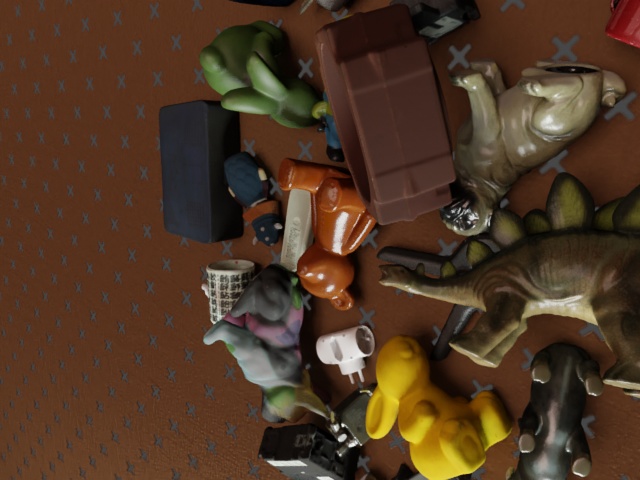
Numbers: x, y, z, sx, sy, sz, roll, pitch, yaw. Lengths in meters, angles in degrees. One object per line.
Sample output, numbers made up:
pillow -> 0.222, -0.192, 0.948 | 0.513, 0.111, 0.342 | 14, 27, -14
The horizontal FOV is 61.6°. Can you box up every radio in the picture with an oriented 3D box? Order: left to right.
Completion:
radio -> -0.203, -0.115, 0.906 | 0.131, 0.073, 0.229 | 8, 102, 38

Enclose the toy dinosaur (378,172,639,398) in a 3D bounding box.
toy dinosaur -> 0.282, 0.040, 0.494 | 0.472, 0.105, 0.198 | 6, 77, 24

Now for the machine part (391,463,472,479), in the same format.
machine part -> 0.151, 0.335, 0.736 | 0.084, 0.039, 0.139 | 55, 128, 22

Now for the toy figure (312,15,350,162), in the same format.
toy figure -> 0.039, -0.195, 0.693 | 0.089, 0.082, 0.180 | 26, 117, 34

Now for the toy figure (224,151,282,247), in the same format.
toy figure -> -0.099, -0.063, 0.844 | 0.064, 0.058, 0.154 | -29, 85, 50

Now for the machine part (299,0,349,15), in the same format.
machine part -> 0.052, -0.365, 0.649 | 0.243, 0.079, 0.079 | -35, 77, 37

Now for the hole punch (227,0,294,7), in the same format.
hole punch -> -0.066, -0.371, 0.712 | 0.116, 0.142, 0.092 | 0, 98, 52

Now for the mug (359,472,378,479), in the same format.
mug -> 0.081, 0.408, 0.768 | 0.107, 0.109, 0.080 | 37, 116, 12

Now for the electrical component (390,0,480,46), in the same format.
electrical component -> 0.118, -0.256, 0.593 | 0.075, 0.119, 0.047 | -21, 86, 41

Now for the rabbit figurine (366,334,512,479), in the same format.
rabbit figurine -> 0.131, 0.202, 0.683 | 0.173, 0.122, 0.162 | 57, 143, 8

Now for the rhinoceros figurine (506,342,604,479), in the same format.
rhinoceros figurine -> 0.249, 0.206, 0.589 | 0.073, 0.112, 0.190 | 10, 92, 13

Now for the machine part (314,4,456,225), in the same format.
machine part -> 0.065, -0.130, 0.561 | 0.087, 0.201, 0.200 | -17, 108, 1

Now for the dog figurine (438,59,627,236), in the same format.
dog figurine -> 0.215, -0.088, 0.576 | 0.173, 0.121, 0.190 | 17, 124, 38

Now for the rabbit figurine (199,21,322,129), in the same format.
rabbit figurine -> -0.071, -0.222, 0.746 | 0.170, 0.159, 0.121 | 37, 111, 10

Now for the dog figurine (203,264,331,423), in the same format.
dog figurine -> -0.051, 0.167, 0.808 | 0.219, 0.108, 0.191 | 42, 90, -2

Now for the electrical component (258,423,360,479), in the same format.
electrical component -> -0.009, 0.328, 0.811 | 0.115, 0.058, 0.134 | -18, 131, 41

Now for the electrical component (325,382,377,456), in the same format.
electrical component -> 0.054, 0.250, 0.761 | 0.078, 0.102, 0.045 | 61, 166, -7

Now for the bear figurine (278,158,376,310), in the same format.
bear figurine -> 0.002, -0.002, 0.733 | 0.120, 0.132, 0.195 | 33, 112, 38
